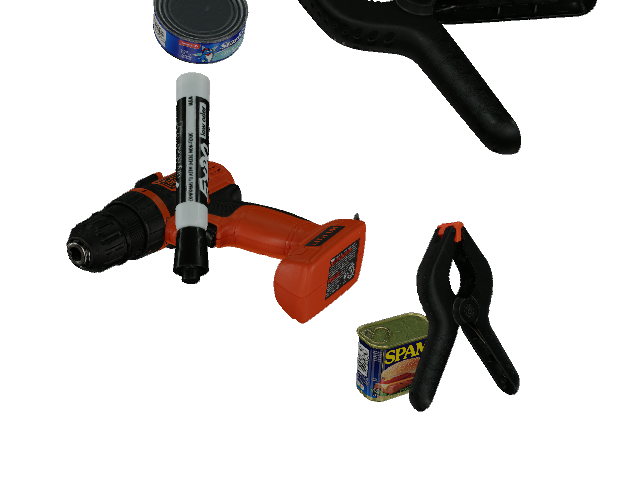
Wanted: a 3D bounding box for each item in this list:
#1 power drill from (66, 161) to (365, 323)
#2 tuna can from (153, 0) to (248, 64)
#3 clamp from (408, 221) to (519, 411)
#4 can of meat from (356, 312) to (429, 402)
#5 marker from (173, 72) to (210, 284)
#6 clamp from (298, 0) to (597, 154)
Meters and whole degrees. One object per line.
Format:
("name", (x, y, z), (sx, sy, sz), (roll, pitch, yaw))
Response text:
("power drill", (-0.074, 0.000, 0.818), (0.188, 0.057, 0.184), (21, 31, 23))
("tuna can", (-0.110, -0.203, 0.978), (0.086, 0.086, 0.034), (0, -32, -11))
("clamp", (0.118, 0.072, 0.967), (0.120, 0.171, 0.039), (-15, 1, -37))
("can of meat", (0.094, 0.148, 1.345), (0.101, 0.084, 0.058), (-12, 29, -29))
("marker", (-0.070, -0.034, 0.579), (0.020, 0.121, 0.020), (-2, -22, -1))
("clamp", (0.065, -0.141, 0.697), (0.210, 0.164, 0.036), (19, -37, 8))
